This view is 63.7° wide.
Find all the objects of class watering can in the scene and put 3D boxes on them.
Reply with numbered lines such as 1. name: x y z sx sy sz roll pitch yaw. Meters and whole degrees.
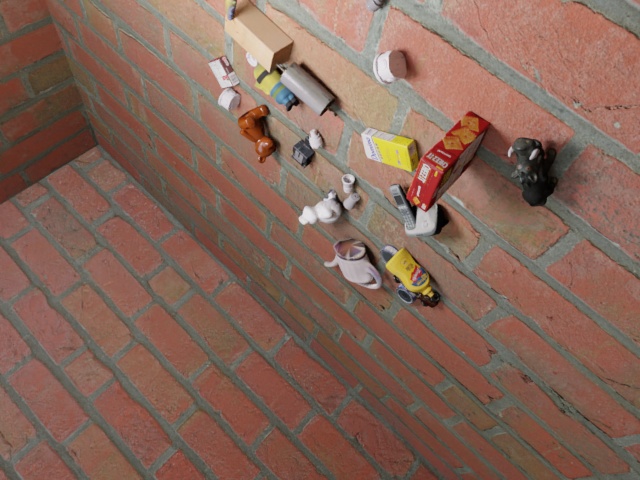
1. watering can: 0.112 0.090 2.106 0.350 0.105 0.219 21 143 43

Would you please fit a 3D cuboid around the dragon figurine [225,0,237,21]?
1. dragon figurine: -0.225 -0.811 1.392 0.405 0.123 0.244 -29 76 58

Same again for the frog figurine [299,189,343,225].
1. frog figurine: 0.006 -0.098 1.948 0.122 0.162 0.136 53 154 -14
